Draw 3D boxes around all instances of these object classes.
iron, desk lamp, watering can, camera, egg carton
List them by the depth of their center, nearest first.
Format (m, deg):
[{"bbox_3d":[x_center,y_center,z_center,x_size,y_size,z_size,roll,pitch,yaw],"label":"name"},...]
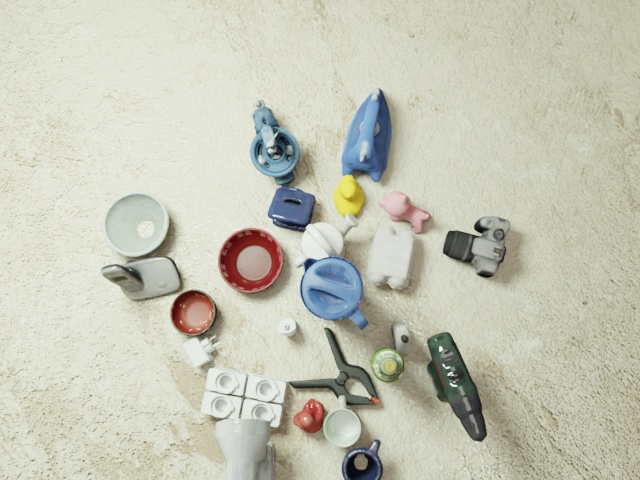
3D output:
[{"bbox_3d":[-0.159,0.485,1.259,0.118,0.213,0.203,-4,80,3],"label":"desk lamp"},{"bbox_3d":[0.011,0.003,1.342,0.101,0.194,0.173,30,83,8],"label":"watering can"},{"bbox_3d":[0.371,0.005,1.369,0.136,0.101,0.143,15,81,6],"label":"camera"},{"bbox_3d":[0.173,0.043,1.390,0.107,0.069,0.150,10,81,5],"label":"egg carton"},{"bbox_3d":[0.123,-0.282,1.412,0.118,0.141,0.258,10,81,5],"label":"iron"}]

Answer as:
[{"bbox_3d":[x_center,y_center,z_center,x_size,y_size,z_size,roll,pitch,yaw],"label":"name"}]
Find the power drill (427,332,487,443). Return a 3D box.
[{"bbox_3d":[0.296,0.317,1.265,0.075,0.208,0.229,-21,80,0],"label":"power drill"}]

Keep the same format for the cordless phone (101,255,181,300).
[{"bbox_3d":[-0.423,0.082,1.358,0.147,0.185,0.094,-15,79,1],"label":"cordless phone"}]

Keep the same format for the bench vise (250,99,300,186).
[{"bbox_3d":[-0.132,-0.245,1.380,0.121,0.220,0.207,-36,80,-3],"label":"bench vise"}]

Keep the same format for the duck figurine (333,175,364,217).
[{"bbox_3d":[0.070,-0.111,1.414,0.077,0.086,0.104,0,80,3],"label":"duck figurine"}]

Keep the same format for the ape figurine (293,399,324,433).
[{"bbox_3d":[-0.026,0.412,1.326,0.078,0.092,0.076,-15,80,1],"label":"ape figurine"}]

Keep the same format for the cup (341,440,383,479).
[{"bbox_3d":[0.102,0.501,1.302,0.091,0.095,0.118,30,83,8],"label":"cup"}]

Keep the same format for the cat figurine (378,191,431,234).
[{"bbox_3d":[0.207,-0.075,1.383,0.127,0.118,0.067,26,83,8],"label":"cat figurine"}]

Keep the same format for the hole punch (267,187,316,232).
[{"bbox_3d":[-0.070,-0.082,1.414,0.108,0.091,0.101,12,81,5],"label":"hole punch"}]

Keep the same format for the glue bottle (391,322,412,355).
[{"bbox_3d":[0.187,0.224,1.305,0.037,0.173,0.078,-13,80,1],"label":"glue bottle"}]

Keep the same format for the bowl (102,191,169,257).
[{"bbox_3d":[-0.451,-0.035,1.436,0.167,0.075,0.167,-1,80,3],"label":"bowl"}]
